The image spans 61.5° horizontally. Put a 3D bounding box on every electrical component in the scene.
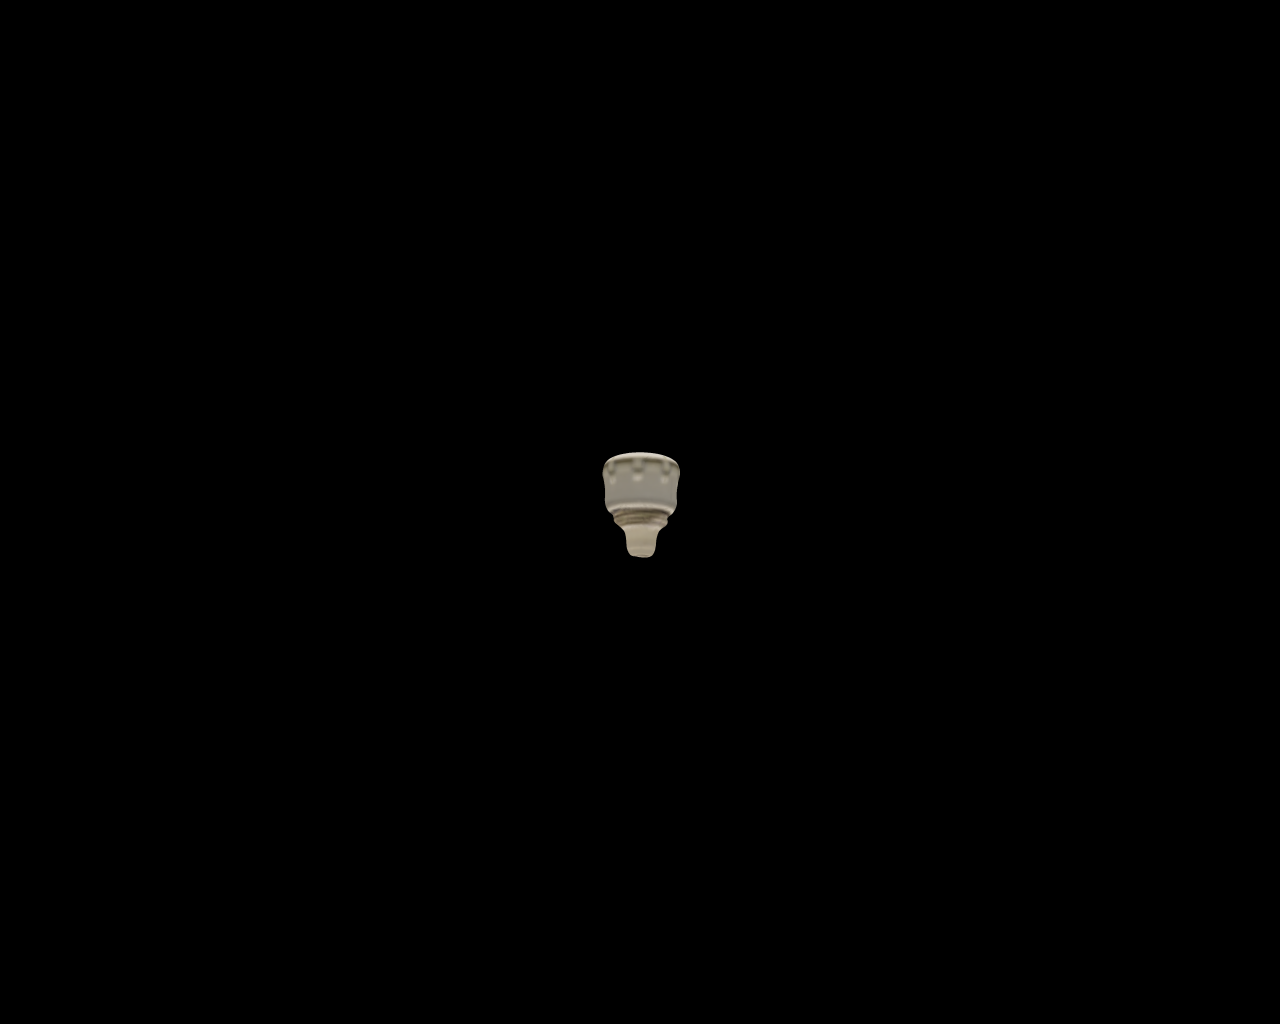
[{"bbox_3d":[0.001,-0.003,0.650,0.048,0.062,0.048,0,-12,0],"label":"electrical component"}]
